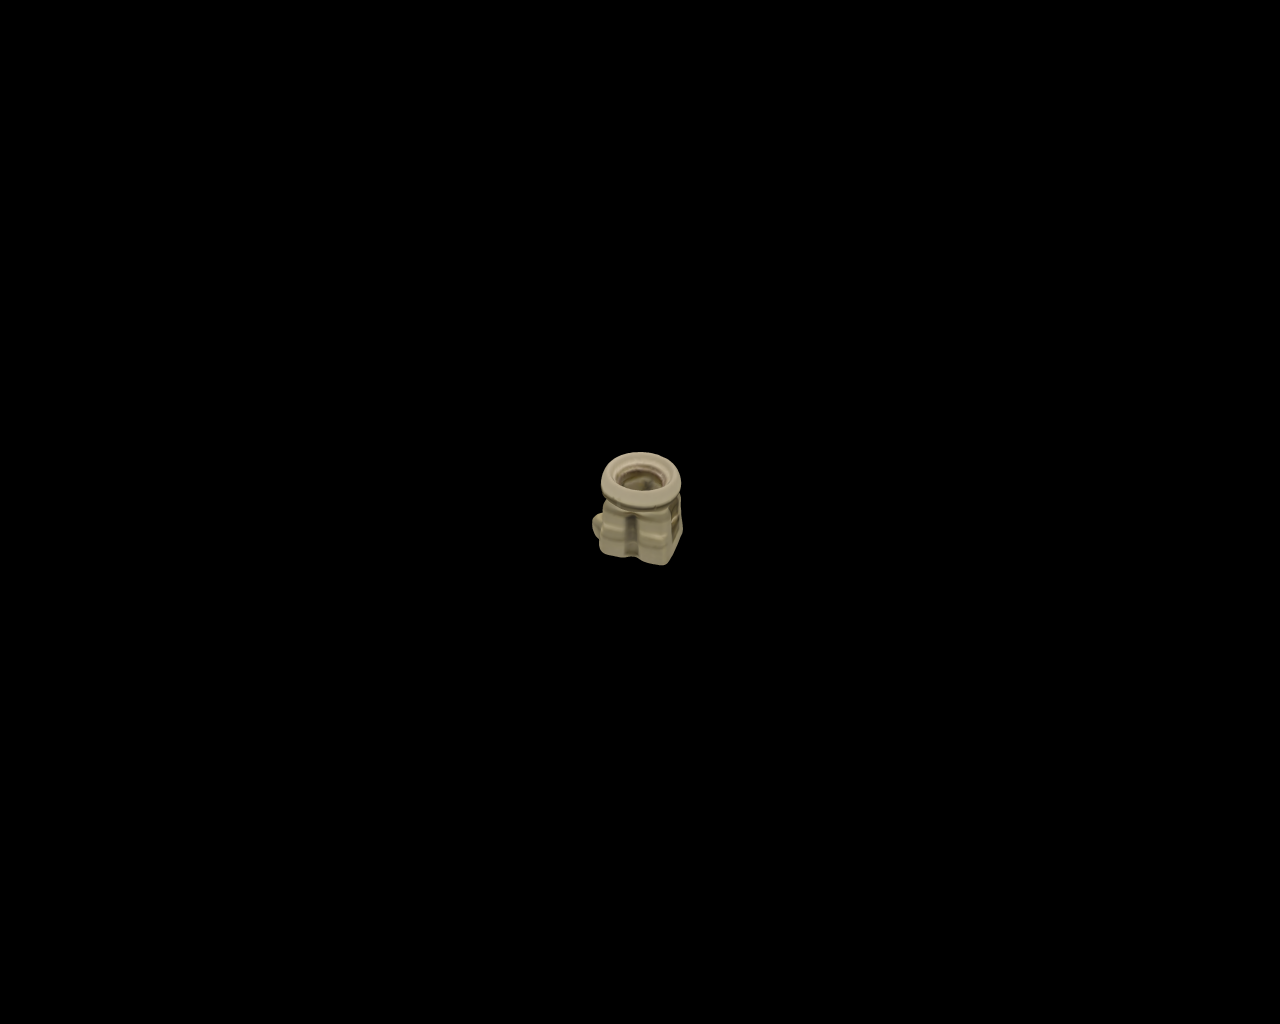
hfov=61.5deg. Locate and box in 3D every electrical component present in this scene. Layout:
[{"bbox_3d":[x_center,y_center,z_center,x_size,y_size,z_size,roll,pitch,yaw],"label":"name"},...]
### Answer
[{"bbox_3d":[0.001,-0.003,0.650,0.066,0.055,0.048,11,40,13],"label":"electrical component"}]
